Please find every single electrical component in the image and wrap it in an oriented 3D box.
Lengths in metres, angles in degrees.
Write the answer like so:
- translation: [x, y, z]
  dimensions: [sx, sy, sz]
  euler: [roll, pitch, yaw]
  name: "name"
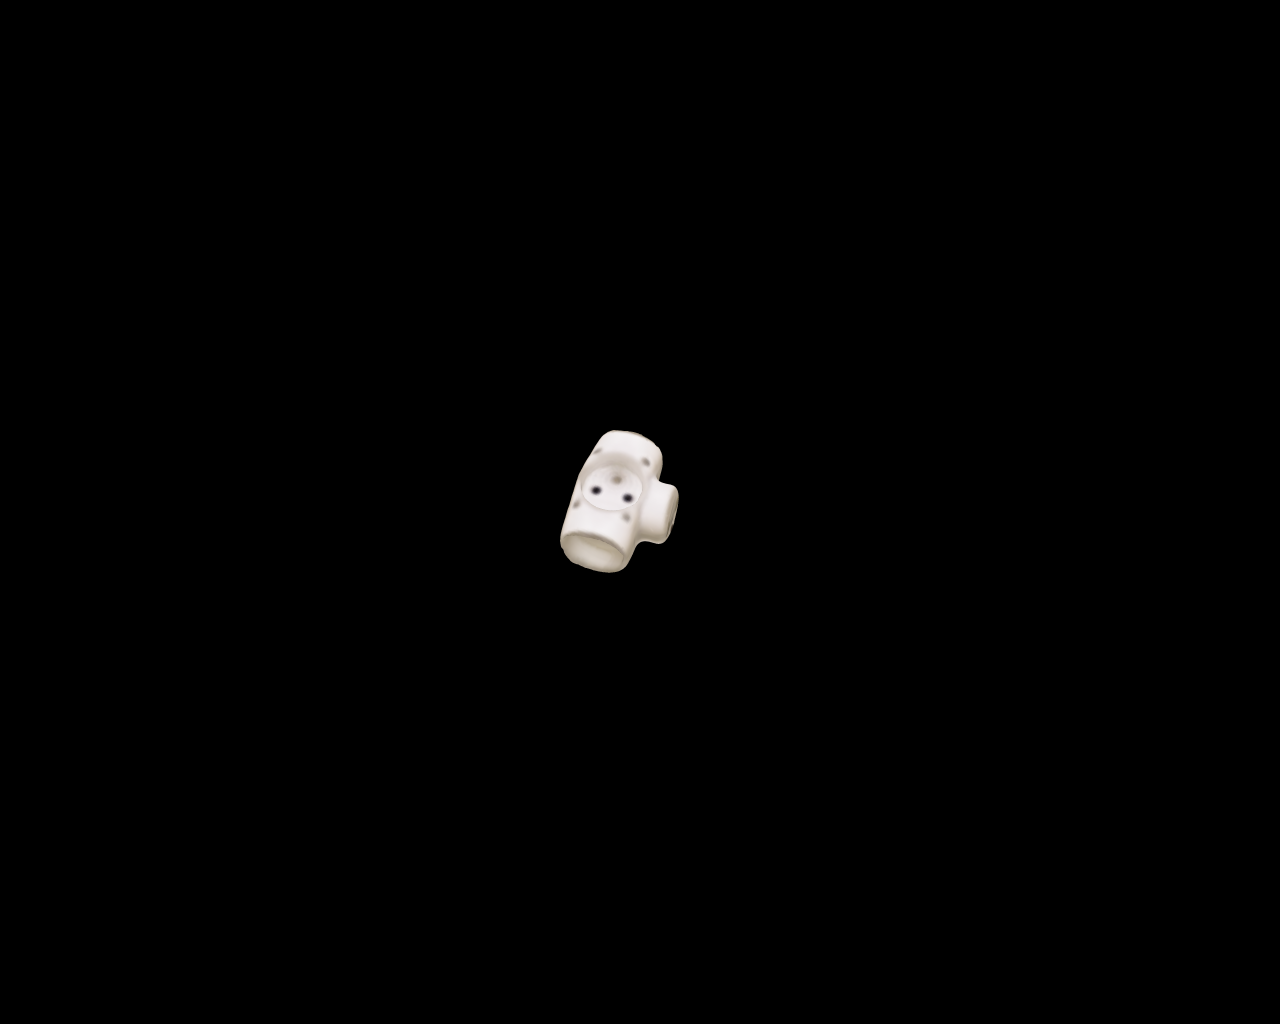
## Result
- translation: [0.001, -0.003, 0.650]
  dimensions: [0.079, 0.077, 0.044]
  euler: [15, -32, 9]
  name: "electrical component"
